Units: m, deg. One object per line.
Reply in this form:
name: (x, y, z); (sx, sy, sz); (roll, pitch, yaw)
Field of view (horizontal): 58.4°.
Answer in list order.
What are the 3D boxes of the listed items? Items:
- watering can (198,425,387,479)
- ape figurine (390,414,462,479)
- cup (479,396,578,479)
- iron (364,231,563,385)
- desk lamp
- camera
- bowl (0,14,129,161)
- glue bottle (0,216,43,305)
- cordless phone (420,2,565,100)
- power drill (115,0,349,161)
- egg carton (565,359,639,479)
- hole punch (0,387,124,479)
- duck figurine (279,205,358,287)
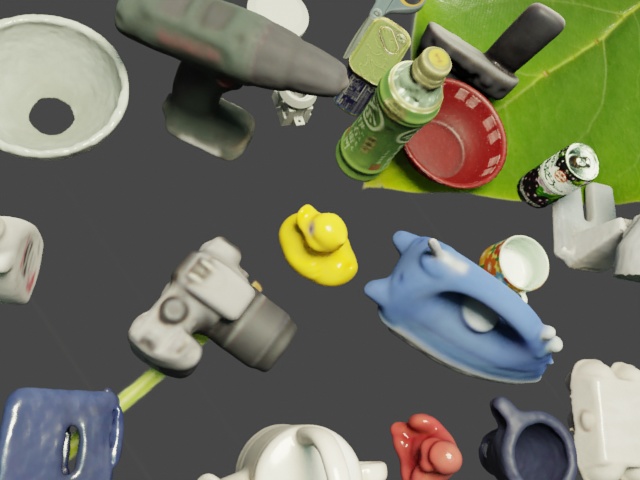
watering can: (-0.020, 0.221, 0.514); (0.173, 0.193, 0.101); (-23, 80, -23)
ape figurine: (0.120, 0.229, 0.613); (0.076, 0.092, 0.078); (31, 66, -6)
cup: (0.213, 0.230, 0.642); (0.092, 0.094, 0.118); (-33, 85, -24)
iron: (0.188, 0.084, 0.656); (0.258, 0.141, 0.119); (33, 66, -5)
desk lamp: (0.397, -0.020, 0.718); (0.118, 0.213, 0.203); (9, 70, -14)
camera: (-0.100, 0.085, 0.585); (0.137, 0.100, 0.143); (37, 65, -3)
bowl: (-0.291, -0.151, 0.615); (0.168, 0.074, 0.167); (6, 71, -16)
glue bottle: (-0.283, 0.006, 0.512); (0.037, 0.173, 0.078); (6, 71, -15)
cordless phone: (0.221, -0.268, 0.759); (0.148, 0.184, 0.094); (28, 66, -7)
power drill: (-0.100, -0.170, 0.610); (0.230, 0.208, 0.076); (24, 67, -9)
egg carton: (0.356, 0.224, 0.704); (0.107, 0.069, 0.150); (9, 70, -15)
hole punch: (-0.231, 0.185, 0.514); (0.101, 0.091, 0.108); (4, 71, -16)
duck figurine: (0.006, 0.002, 0.654); (0.104, 0.086, 0.078); (45, 65, 0)
